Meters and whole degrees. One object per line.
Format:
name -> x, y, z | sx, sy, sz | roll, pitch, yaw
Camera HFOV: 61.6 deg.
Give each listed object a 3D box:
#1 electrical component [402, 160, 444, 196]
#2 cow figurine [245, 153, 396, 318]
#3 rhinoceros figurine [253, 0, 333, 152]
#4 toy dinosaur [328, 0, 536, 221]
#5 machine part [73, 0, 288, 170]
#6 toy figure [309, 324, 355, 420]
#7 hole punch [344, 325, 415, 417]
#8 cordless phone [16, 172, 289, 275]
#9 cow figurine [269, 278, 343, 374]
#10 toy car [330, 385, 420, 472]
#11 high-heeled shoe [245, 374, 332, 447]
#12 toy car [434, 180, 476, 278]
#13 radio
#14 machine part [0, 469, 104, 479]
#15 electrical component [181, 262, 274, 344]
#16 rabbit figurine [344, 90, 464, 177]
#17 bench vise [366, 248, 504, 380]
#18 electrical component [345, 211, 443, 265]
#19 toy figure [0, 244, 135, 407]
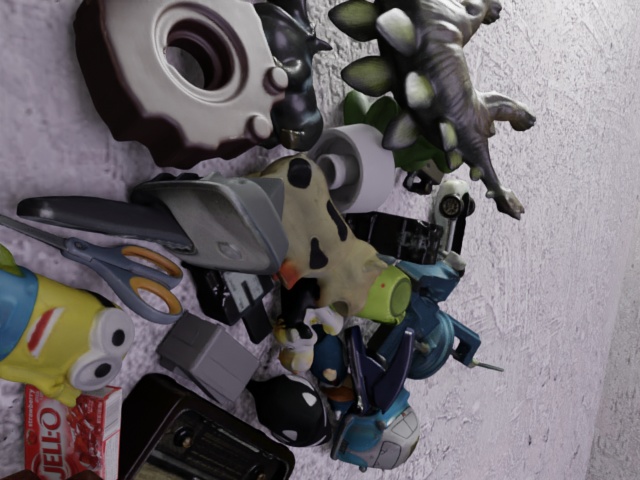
electrical component -> 0.165, -0.115, 0.837 | 0.078, 0.045, 0.102 | 24, 80, -31
cow figurine -> -0.001, -0.002, 0.589 | 0.127, 0.085, 0.194 | -29, 106, -13
rhinoceros figurine -> -0.032, -0.183, 0.563 | 0.112, 0.073, 0.190 | -27, 121, -41
toy dinosaur -> 0.115, -0.226, 0.606 | 0.198, 0.105, 0.471 | -30, 95, -36
machine part -> -0.110, -0.147, 0.453 | 0.179, 0.056, 0.179 | 13, 70, -39
toy figure -> 0.017, 0.182, 0.731 | 0.064, 0.058, 0.154 | -65, 142, -47
hole punch -> 0.087, 0.171, 0.727 | 0.142, 0.092, 0.115 | 39, 45, -81
cordless phone -> -0.128, -0.020, 0.438 | 0.184, 0.147, 0.088 | 6, 89, -53
cow figurine -> -0.017, 0.074, 0.657 | 0.098, 0.068, 0.167 | 40, 66, -41
toy car -> 0.096, 0.288, 0.809 | 0.161, 0.103, 0.109 | -15, 132, -49
high-heeled shoe -> -0.007, 0.221, 0.651 | 0.248, 0.145, 0.086 | 46, 67, -44
toy car -> 0.222, -0.003, 0.926 | 0.073, 0.056, 0.201 | -8, 108, -55
radio -> -0.128, 0.244, 0.571 | 0.131, 0.073, 0.229 | -59, 137, -20
machine part -> -0.229, 0.278, 0.400 | 0.201, 0.087, 0.200 | -27, 127, -13
electrical component -> -0.090, 0.054, 0.582 | 0.075, 0.048, 0.119 | -44, 131, -32
rabbit figurine -> 0.096, -0.122, 0.700 | 0.170, 0.121, 0.158 | -44, 128, -17
bench vise -> 0.186, 0.134, 0.856 | 0.240, 0.129, 0.223 | 33, 82, -30
electrical component -> 0.102, -0.005, 0.726 | 0.134, 0.115, 0.058 | 3, 101, -71
toy figure -> -0.224, 0.056, 0.403 | 0.180, 0.089, 0.082 | 30, 102, -40
